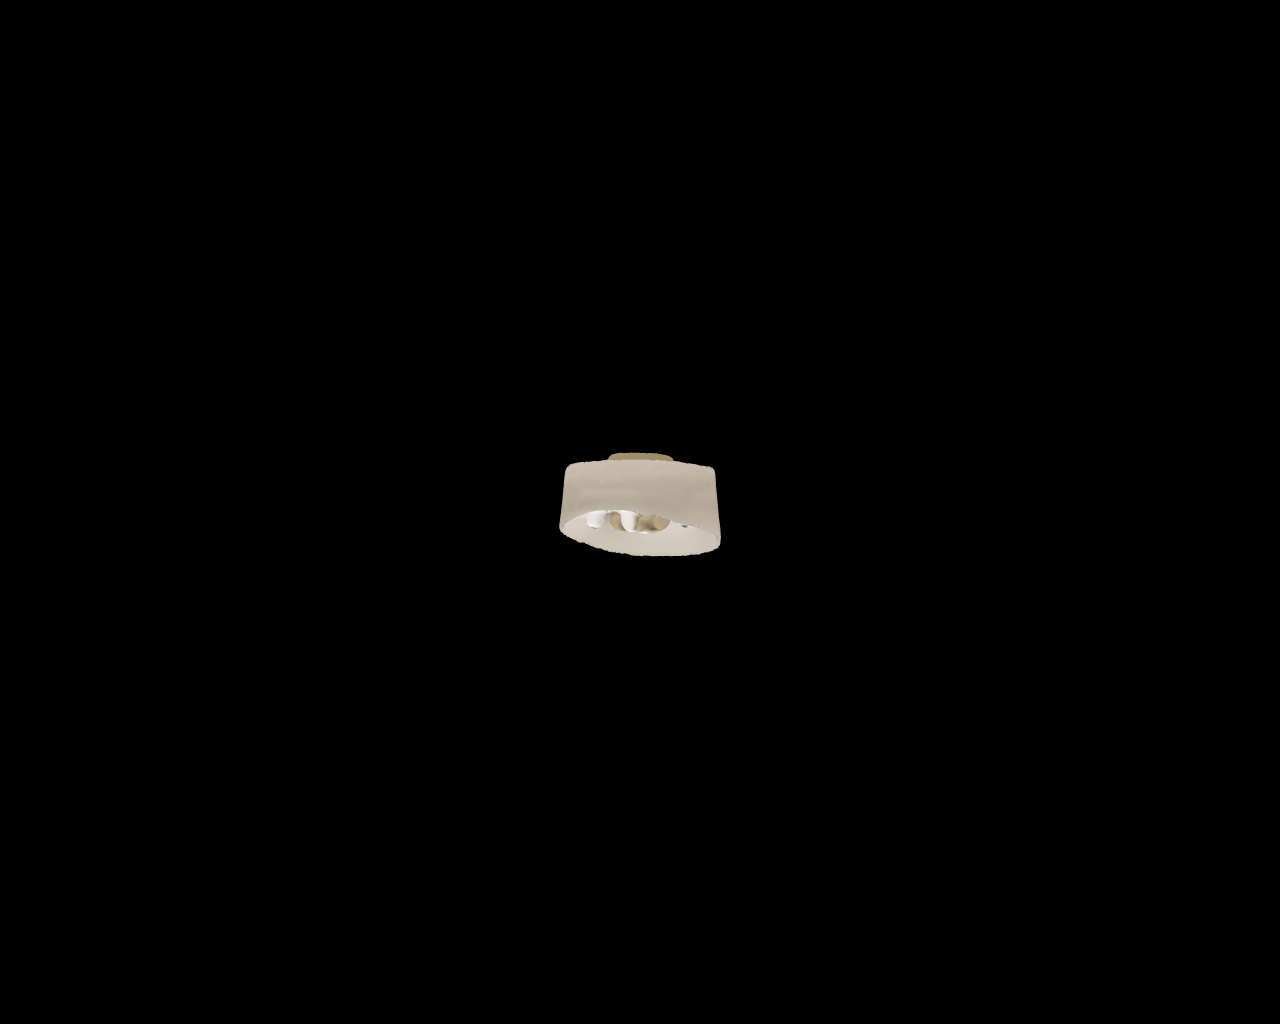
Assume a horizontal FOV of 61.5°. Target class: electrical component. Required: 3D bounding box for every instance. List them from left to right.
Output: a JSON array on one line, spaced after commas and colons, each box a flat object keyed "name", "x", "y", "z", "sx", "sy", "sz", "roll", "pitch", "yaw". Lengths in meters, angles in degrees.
[{"name": "electrical component", "x": 0.001, "y": -0.003, "z": 0.650, "sx": 0.099, "sy": 0.064, "sz": 0.099, "roll": 0, "pitch": -3, "yaw": 0}]
